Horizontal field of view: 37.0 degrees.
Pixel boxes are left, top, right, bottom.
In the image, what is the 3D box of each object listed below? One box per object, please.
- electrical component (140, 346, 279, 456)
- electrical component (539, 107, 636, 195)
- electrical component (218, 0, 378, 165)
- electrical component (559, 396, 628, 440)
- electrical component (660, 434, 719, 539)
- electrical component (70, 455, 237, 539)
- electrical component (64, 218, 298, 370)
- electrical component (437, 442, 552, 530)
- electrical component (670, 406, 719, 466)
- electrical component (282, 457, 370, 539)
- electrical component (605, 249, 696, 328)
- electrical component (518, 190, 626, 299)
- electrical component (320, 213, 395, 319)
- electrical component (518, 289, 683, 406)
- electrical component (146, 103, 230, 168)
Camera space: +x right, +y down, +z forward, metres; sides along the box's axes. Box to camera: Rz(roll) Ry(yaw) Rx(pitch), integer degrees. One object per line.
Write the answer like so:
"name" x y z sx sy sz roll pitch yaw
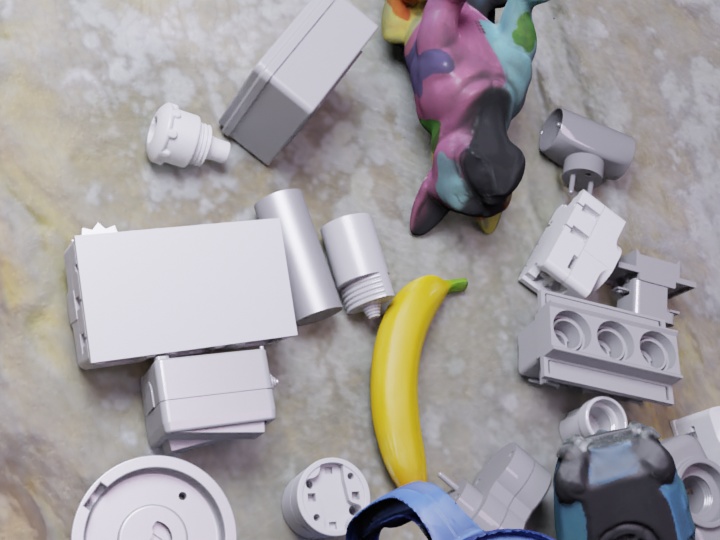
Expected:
"electrical component" -0.103 0.094 0.771 0.096 0.062 0.061 -4 73 -24
"electrical component" 0.205 -0.100 0.980 0.077 0.043 0.079 20 65 -15
"electrical component" -0.050 -0.154 0.859 0.056 0.109 0.108 38 61 -8
"electrical component" 0.191 0.128 0.888 0.040 0.046 0.040 8 68 -20
"electrical component" 0.267 0.188 0.889 0.054 0.059 0.095 -19 79 -27
"electrical component" -0.143 0.183 0.721 0.108 0.060 0.108 8 68 -20
"electrical component" -0.132 0.017 0.783 0.150 0.062 0.089 -6 83 -24
"electrical component" 0.082 0.185 0.818 0.074 0.052 0.138 41 60 -4
"electrical component" 0.353 0.204 0.918 0.105 0.060 0.186 -8 74 -25
"electrical component" -0.027 0.168 0.783 0.055 0.047 0.055 8 68 -20
"electrical component" 0.252 0.022 0.955 0.081 0.042 0.063 14 68 -16
"electrical component" 0.189 -0.014 0.938 0.056 0.050 0.089 36 62 -6
"electrical component" 0.000 0.000 0.859 0.043 0.043 0.081 -10 75 -25
"electrical component" 0.198 0.070 0.899 0.121 0.063 0.078 13 58 -17
"electrical component" -0.133 -0.100 0.842 0.062 0.048 0.048 16 65 -24
